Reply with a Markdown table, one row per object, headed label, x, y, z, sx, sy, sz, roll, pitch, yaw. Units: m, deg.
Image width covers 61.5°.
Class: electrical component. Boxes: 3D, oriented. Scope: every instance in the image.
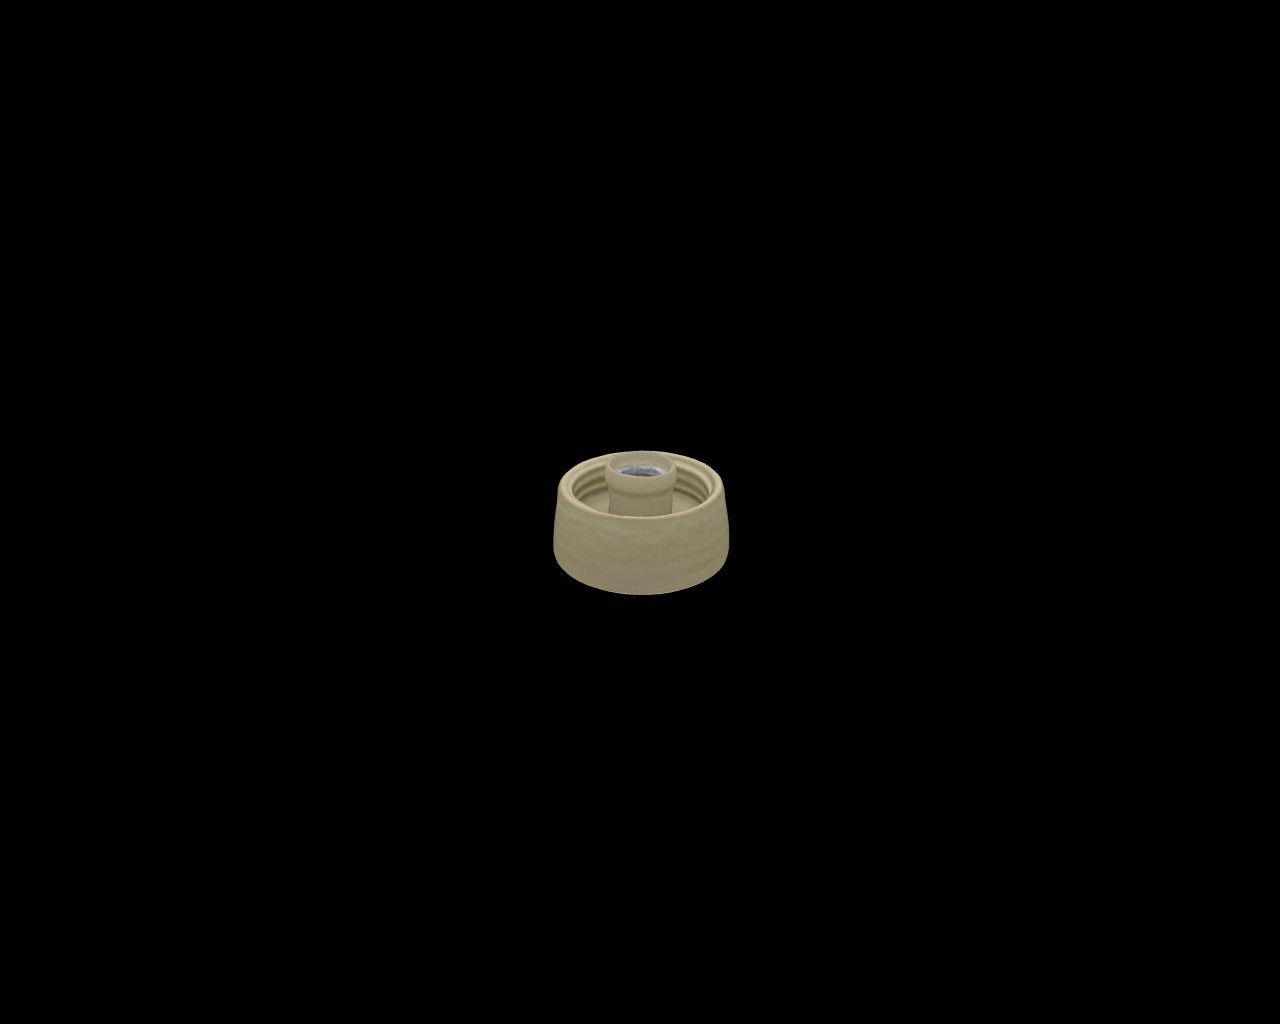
| label | x | y | z | sx | sy | sz | roll | pitch | yaw |
| --- | --- | --- | --- | --- | --- | --- | --- | --- | --- |
| electrical component | 0.001 | -0.003 | 0.650 | 0.108 | 0.060 | 0.108 | 0 | 27 | 0 |
